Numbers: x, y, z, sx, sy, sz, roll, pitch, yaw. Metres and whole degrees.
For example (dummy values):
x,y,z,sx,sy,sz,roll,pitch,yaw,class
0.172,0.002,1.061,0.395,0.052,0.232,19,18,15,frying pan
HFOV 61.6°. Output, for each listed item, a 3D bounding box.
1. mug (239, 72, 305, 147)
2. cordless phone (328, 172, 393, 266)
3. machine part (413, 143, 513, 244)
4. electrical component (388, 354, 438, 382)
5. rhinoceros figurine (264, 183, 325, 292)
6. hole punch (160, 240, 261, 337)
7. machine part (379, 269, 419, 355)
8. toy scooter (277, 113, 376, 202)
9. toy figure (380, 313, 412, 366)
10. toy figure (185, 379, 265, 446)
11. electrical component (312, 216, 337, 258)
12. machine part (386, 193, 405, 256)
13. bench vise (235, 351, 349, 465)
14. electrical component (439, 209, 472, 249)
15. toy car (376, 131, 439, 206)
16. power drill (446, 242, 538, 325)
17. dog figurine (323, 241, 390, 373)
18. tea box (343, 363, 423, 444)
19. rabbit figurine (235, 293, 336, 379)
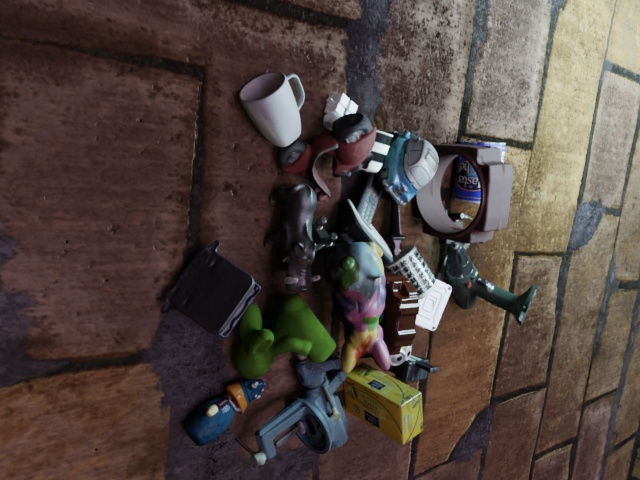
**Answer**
x,y,z,sx,sy,sz,roll,pitch,yaw,class
-0.068,-0.216,0.890,0.109,0.081,0.107,-48,138,-25,mug
0.107,-0.053,1.078,0.146,0.089,0.184,45,57,-37,cordless phone
0.293,-0.100,1.135,0.087,0.201,0.201,-6,105,-37,machine part
0.211,0.290,1.217,0.075,0.119,0.047,2,99,-43,electrical component
-0.038,-0.004,0.942,0.073,0.112,0.190,1,92,-43,rhinoceros figurine
-0.168,0.086,0.869,0.142,0.116,0.092,-55,166,-8,hole punch
0.118,0.143,1.072,0.056,0.180,0.179,0,101,-36,machine part
0.022,-0.139,0.961,0.184,0.075,0.135,-21,125,0,toy scooter
0.151,0.186,1.167,0.082,0.089,0.180,-15,102,-7,toy figure
-0.163,0.291,0.943,0.154,0.064,0.058,-37,85,-33,toy figure
-0.002,-0.003,1.002,0.021,0.094,0.063,-25,78,-32,electrical component
0.158,-0.037,1.129,0.039,0.084,0.138,1,91,5,machine part
-0.038,0.326,1.020,0.240,0.129,0.223,-28,115,-37,bench vise
0.322,-0.021,1.275,0.078,0.045,0.102,4,88,-37,electrical component
0.181,-0.152,1.070,0.109,0.103,0.162,47,45,-31,toy car
0.391,0.108,1.251,0.086,0.208,0.231,-60,154,-28,power drill
0.071,0.125,0.963,0.191,0.109,0.219,66,18,-75,dog figurine
0.130,0.338,1.126,0.068,0.170,0.098,-20,111,-37,tea box
-0.078,0.180,0.944,0.170,0.121,0.159,-37,143,-5,rabbit figurine
